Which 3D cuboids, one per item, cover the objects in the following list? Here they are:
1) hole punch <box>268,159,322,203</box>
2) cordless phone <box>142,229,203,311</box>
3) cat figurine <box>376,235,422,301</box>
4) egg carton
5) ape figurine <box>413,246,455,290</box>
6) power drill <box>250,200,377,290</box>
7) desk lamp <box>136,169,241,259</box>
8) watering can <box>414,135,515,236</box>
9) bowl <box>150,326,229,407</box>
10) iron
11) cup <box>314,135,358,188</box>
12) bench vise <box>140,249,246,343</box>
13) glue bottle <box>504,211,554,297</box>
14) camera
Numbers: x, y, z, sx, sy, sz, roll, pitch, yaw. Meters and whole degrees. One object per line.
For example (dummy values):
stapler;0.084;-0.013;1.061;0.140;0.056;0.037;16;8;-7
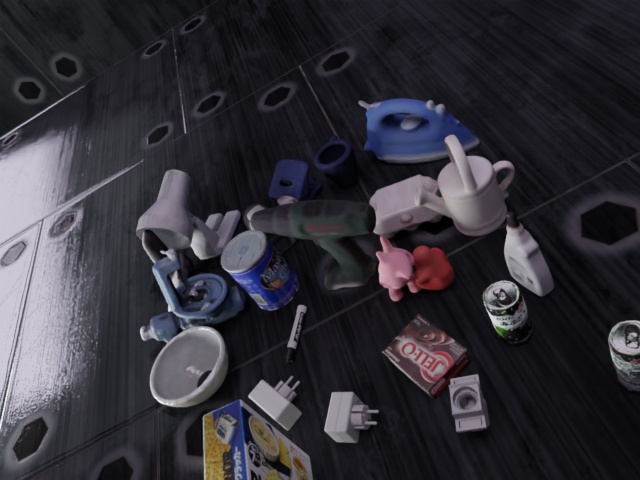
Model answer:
hole punch;-0.065;-0.126;1.336;0.108;0.091;0.101;10;57;39
cordless phone;-0.338;0.075;1.255;0.094;0.186;0.147;-27;41;9
cat figurine;0.132;0.045;1.021;0.067;0.118;0.127;-25;42;12
egg carton;0.170;-0.065;1.138;0.150;0.070;0.107;-20;43;17
ape figurine;0.191;0.042;1.004;0.078;0.092;0.076;-42;41;-8
power drill;0.010;0.004;1.072;0.229;0.209;0.075;-11;46;25
desk lamp;-0.307;-0.045;1.327;0.117;0.214;0.203;-7;48;29
watering can;0.254;-0.099;1.018;0.173;0.195;0.100;-37;41;-3
bowl;-0.238;0.254;1.102;0.167;0.075;0.167;-18;43;19
iron;0.206;-0.254;1.238;0.257;0.142;0.119;5;54;37
cup;0.046;-0.175;1.306;0.091;0.095;0.117;-18;43;19
bench vise;-0.278;0.127;1.138;0.207;0.220;0.121;-46;42;-12
glue bottle;0.313;0.015;0.886;0.037;0.174;0.078;-39;41;-4
camera;-0.112;-0.047;1.285;0.143;0.101;0.136;-41;41;-7
